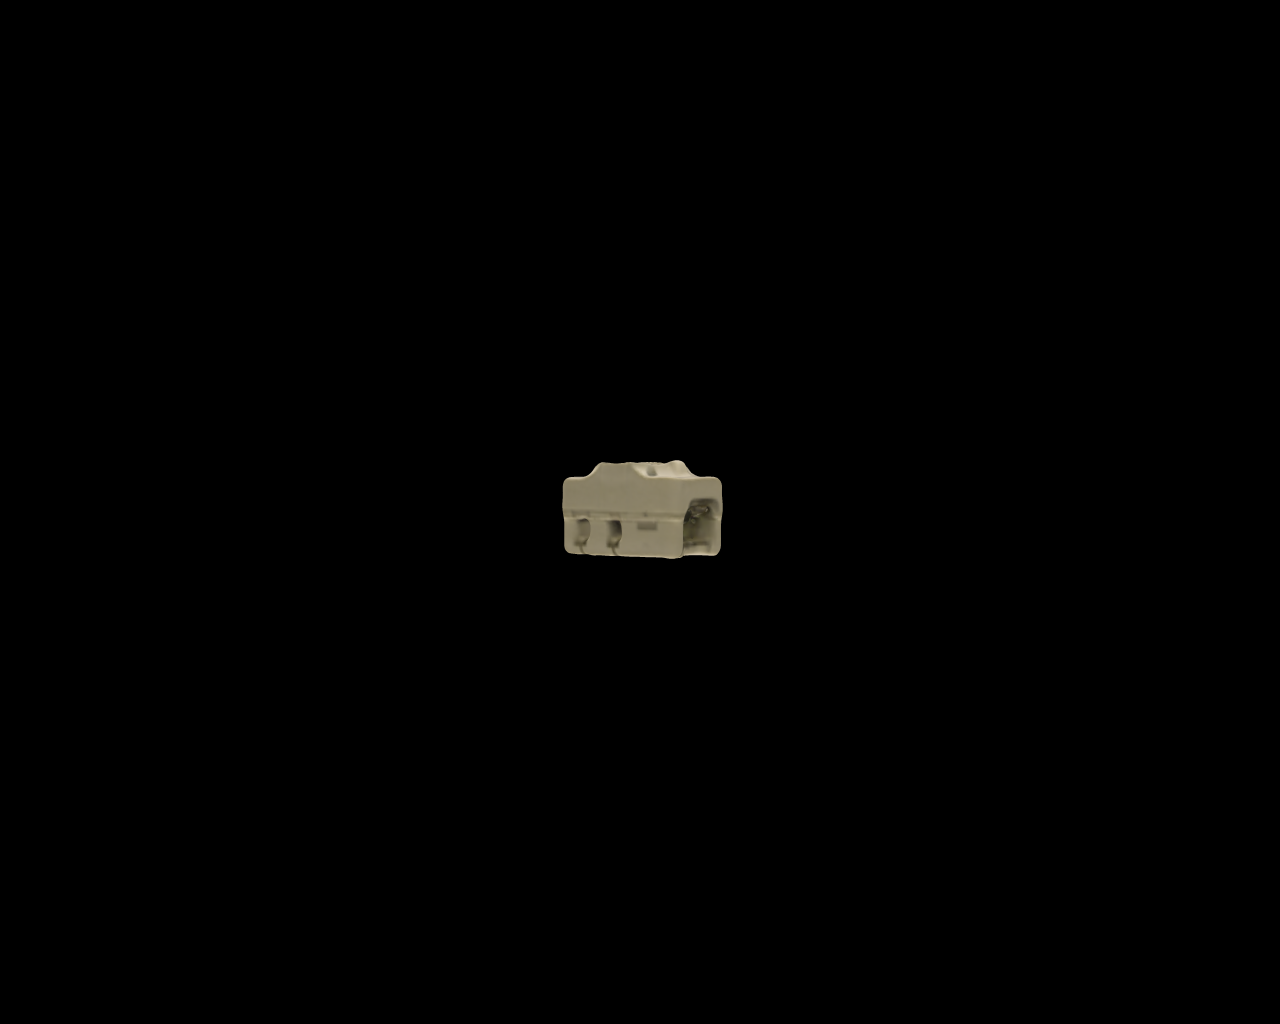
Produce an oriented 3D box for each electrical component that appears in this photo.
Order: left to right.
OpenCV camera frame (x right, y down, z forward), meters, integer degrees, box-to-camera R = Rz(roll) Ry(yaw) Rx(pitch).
[{"bbox_3d":[0.001,-0.003,0.650,0.089,0.055,0.050,2,3,40],"label":"electrical component"}]
